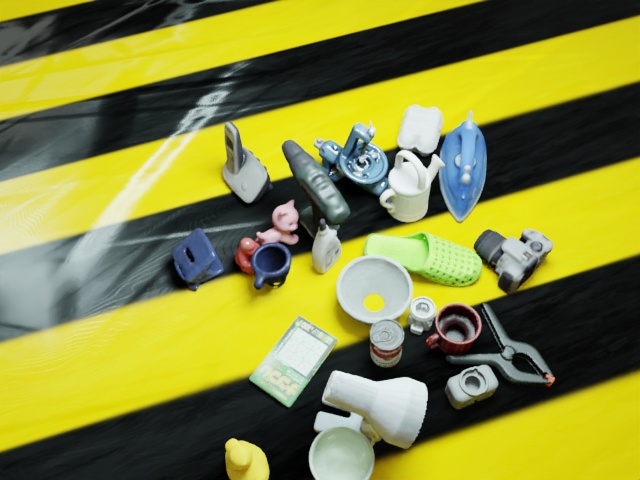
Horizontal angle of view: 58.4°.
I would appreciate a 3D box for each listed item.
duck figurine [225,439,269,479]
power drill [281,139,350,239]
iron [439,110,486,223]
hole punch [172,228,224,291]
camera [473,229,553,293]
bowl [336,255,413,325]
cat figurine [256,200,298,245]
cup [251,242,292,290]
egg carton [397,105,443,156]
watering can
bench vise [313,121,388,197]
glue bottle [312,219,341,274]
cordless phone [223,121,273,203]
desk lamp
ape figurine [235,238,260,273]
[{"bbox_3d":[-0.143,0.421,1.082,0.078,0.086,0.104,-36,62,-17],"label":"duck figurine"},{"bbox_3d":[-0.013,-0.100,1.335,0.076,0.209,0.229,-32,60,-15],"label":"power drill"},{"bbox_3d":[0.356,-0.186,1.403,0.118,0.141,0.258,5,58,8],"label":"iron"},{"bbox_3d":[-0.290,0.044,1.333,0.101,0.091,0.108,-28,60,-13],"label":"hole punch"},{"bbox_3d":[0.428,0.021,1.289,0.143,0.101,0.136,-39,63,-19],"label":"camera"},{"bbox_3d":[0.119,0.121,1.263,0.167,0.075,0.167,-2,57,3],"label":"bowl"},{"bbox_3d":[-0.098,-0.033,1.352,0.128,0.118,0.067,-34,61,-17],"label":"cat figurine"},{"bbox_3d":[-0.111,0.077,1.296,0.091,0.095,0.118,19,61,16],"label":"cup"},{"bbox_3d":[0.267,-0.292,1.521,0.107,0.069,0.150,11,59,11],"label":"egg carton"},{"bbox_3d":[0.216,-0.141,1.353,0.100,0.194,0.173,28,63,21],"label":"watering can"},{"bbox_3d":[0.071,-0.207,1.391,0.207,0.220,0.121,11,59,11],"label":"bench vise"},{"bbox_3d":[0.012,0.005,1.287,0.037,0.173,0.078,35,66,24],"label":"glue bottle"},{"bbox_3d":[-0.191,-0.194,1.422,0.094,0.185,0.147,-37,62,-18],"label":"cordless phone"},{"bbox_3d":[0.088,0.313,1.058,0.203,0.214,0.118,12,59,12],"label":"desk lamp"},{"bbox_3d":[-0.165,0.030,1.332,0.076,0.092,0.078,22,62,18],"label":"ape figurine"}]
